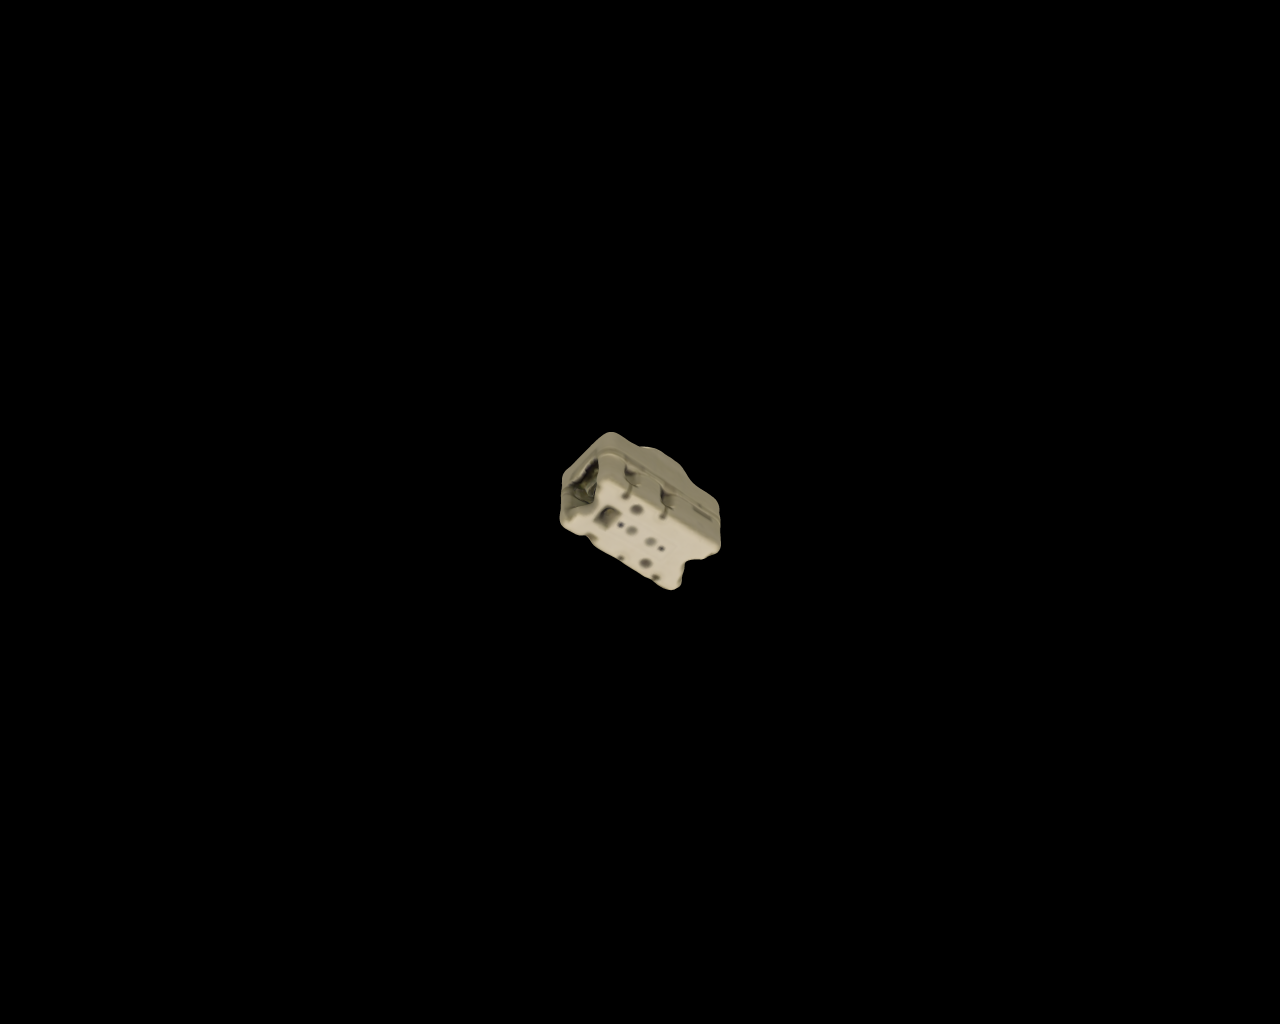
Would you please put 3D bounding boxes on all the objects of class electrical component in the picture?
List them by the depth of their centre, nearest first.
[{"bbox_3d":[0.001,-0.003,0.650,0.089,0.056,0.050,33,-58,-24],"label":"electrical component"}]
